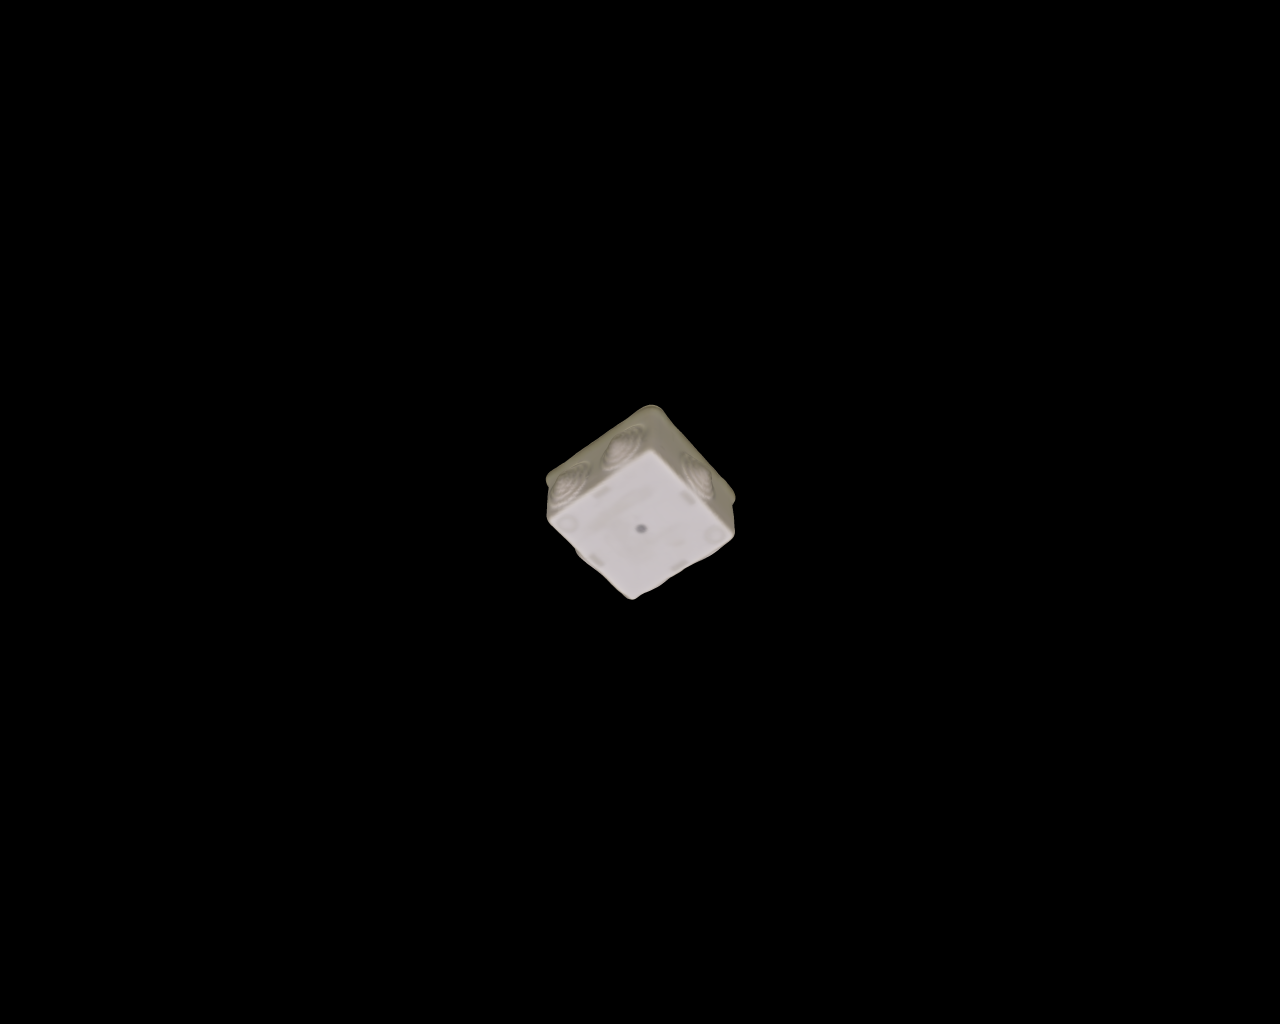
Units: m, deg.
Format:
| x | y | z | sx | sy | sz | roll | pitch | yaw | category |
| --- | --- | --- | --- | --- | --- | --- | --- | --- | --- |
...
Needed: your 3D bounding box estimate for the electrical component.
| x | y | z | sx | sy | sz | roll | pitch | yaw | category |
| --- | --- | --- | --- | --- | --- | --- | --- | --- | --- |
| 0.001 | -0.003 | 0.650 | 0.099 | 0.099 | 0.048 | -33 | 29 | 21 | electrical component |
